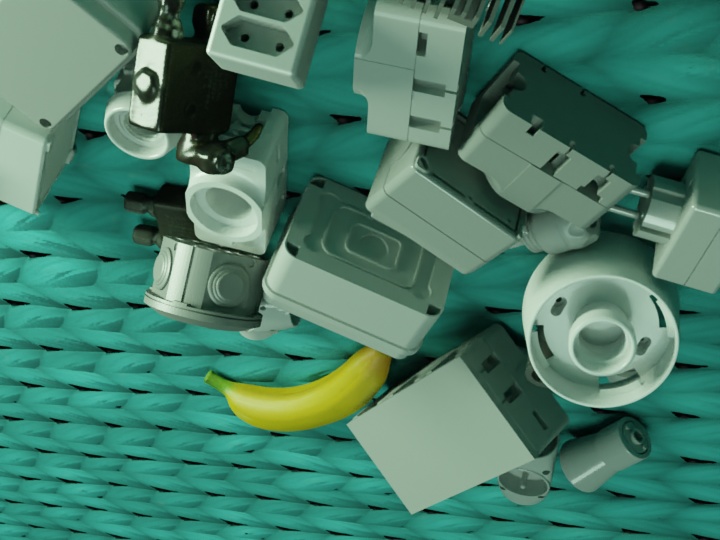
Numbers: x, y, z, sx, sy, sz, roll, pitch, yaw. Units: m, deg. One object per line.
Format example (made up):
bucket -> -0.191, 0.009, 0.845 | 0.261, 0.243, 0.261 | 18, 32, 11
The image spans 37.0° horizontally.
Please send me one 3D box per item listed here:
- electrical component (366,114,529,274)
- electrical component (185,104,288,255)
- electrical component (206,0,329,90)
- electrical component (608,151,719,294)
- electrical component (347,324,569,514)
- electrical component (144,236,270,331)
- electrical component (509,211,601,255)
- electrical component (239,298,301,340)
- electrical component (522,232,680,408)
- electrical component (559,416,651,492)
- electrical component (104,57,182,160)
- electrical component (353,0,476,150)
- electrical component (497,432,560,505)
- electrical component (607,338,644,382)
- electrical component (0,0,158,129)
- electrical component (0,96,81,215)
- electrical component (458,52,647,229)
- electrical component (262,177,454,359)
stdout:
electrical component -> 0.058, -0.044, 0.647 | 0.096, 0.061, 0.061 | 33, 140, -17
electrical component -> -0.079, -0.057, 0.694 | 0.050, 0.055, 0.089 | 14, 142, 6
electrical component -> -0.041, -0.140, 0.569 | 0.047, 0.083, 0.076 | 16, 180, 4
electrical component -> 0.182, -0.032, 0.622 | 0.077, 0.047, 0.065 | 16, 142, 3
electrical component -> 0.073, 0.113, 0.814 | 0.089, 0.062, 0.150 | 54, 137, 2
electrical component -> -0.102, 0.009, 0.725 | 0.080, 0.051, 0.080 | 13, -177, -1
electrical component -> 0.117, -0.026, 0.668 | 0.061, 0.035, 0.035 | -17, 130, 41
electrical component -> -0.080, 0.027, 0.807 | 0.077, 0.043, 0.079 | 4, 149, 12
electrical component -> 0.151, 0.033, 0.670 | 0.099, 0.064, 0.099 | 4, 113, 9
electrical component -> 0.193, 0.141, 0.835 | 0.044, 0.044, 0.065 | 32, 136, -17
electrical component -> -0.126, -0.101, 0.659 | 0.066, 0.055, 0.048 | 7, 141, 14
electrical component -> 0.030, -0.116, 0.580 | 0.056, 0.050, 0.089 | 13, 142, 7
electrical component -> 0.119, 0.150, 0.873 | 0.079, 0.044, 0.077 | 11, 142, 12
electrical component -> 0.182, 0.052, 0.726 | 0.045, 0.045, 0.055 | -6, 137, 28
electrical component -> -0.175, -0.143, 0.628 | 0.078, 0.057, 0.113 | 38, 138, -23
electrical component -> -0.226, -0.087, 0.713 | 0.061, 0.061, 0.096 | 24, 142, -6
electrical component -> 0.106, -0.069, 0.606 | 0.089, 0.050, 0.055 | 28, 141, -12
electrical component -> 0.000, 0.000, 0.713 | 0.113, 0.078, 0.057 | 24, 139, -6
